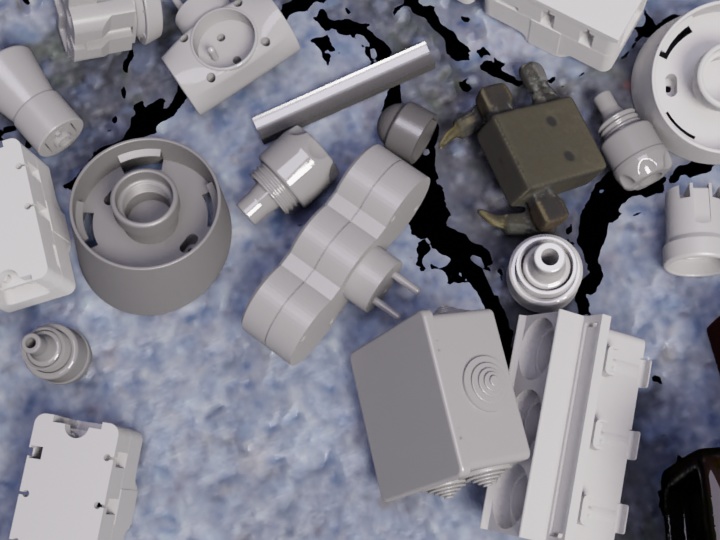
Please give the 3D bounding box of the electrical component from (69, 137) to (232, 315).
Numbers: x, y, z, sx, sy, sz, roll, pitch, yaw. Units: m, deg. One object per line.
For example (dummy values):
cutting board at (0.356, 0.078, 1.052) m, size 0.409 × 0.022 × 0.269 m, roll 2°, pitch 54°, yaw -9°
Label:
electrical component at (-0.129, -0.029, 0.661) m, size 0.099 × 0.064 × 0.099 m, roll 1°, pitch 65°, yaw -2°

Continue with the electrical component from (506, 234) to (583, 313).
electrical component at (0.107, 0.000, 0.620) m, size 0.043 × 0.062 × 0.043 m, roll -1°, pitch 77°, yaw 5°

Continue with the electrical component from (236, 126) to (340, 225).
electrical component at (-0.047, -0.054, 0.657) m, size 0.062 × 0.043 × 0.043 m, roll -42°, pitch 77°, yaw -4°

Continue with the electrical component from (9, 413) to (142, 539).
electrical component at (-0.162, 0.132, 0.618) m, size 0.050 × 0.055 × 0.089 m, roll 8°, pitch 78°, yaw 7°

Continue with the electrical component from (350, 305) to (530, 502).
electrical component at (0.043, 0.074, 0.592) m, size 0.048 × 0.100 × 0.099 m, roll -4°, pitch 72°, yaw -29°

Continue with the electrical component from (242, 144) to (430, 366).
electrical component at (0.000, 0.000, 0.635) m, size 0.074 × 0.052 × 0.138 m, roll 35°, pitch 83°, yaw 12°

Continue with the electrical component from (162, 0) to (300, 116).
electrical component at (-0.091, -0.151, 0.683) m, size 0.077 × 0.044 × 0.079 m, roll -34°, pitch 76°, yaw -3°

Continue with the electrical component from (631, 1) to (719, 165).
electrical component at (0.217, -0.114, 0.648) m, size 0.099 × 0.064 × 0.099 m, roll 0°, pitch 91°, yaw 5°

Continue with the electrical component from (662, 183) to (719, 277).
electrical component at (0.197, -0.023, 0.630) m, size 0.040 × 0.040 × 0.046 m, roll 1°, pitch 71°, yaw 6°

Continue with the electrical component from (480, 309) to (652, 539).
electrical component at (0.115, 0.090, 0.594) m, size 0.063 × 0.079 × 0.121 m, roll 16°, pitch 78°, yaw -20°

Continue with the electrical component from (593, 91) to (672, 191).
electrical component at (0.160, -0.080, 0.649) m, size 0.035 × 0.035 × 0.061 m, roll -25°, pitch 73°, yaw -1°

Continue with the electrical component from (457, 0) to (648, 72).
electrical component at (0.099, -0.214, 0.672) m, size 0.186 × 0.060 × 0.105 m, roll 30°, pitch 81°, yaw 11°

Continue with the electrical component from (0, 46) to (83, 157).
electrical component at (-0.209, -0.105, 0.686) m, size 0.044 × 0.044 × 0.065 m, roll -42°, pitch 82°, yaw -5°

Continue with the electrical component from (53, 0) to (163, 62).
electrical component at (-0.160, -0.168, 0.681) m, size 0.057 × 0.078 × 0.058 m, roll -15°, pitch 75°, yaw -20°

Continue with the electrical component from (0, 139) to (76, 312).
electrical component at (-0.213, -0.025, 0.659) m, size 0.050 × 0.055 × 0.089 m, roll -17°, pitch 76°, yaw 1°

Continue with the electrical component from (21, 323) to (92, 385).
electrical component at (-0.183, 0.048, 0.636) m, size 0.035 × 0.061 × 0.035 m, roll -1°, pitch 77°, yaw 5°
